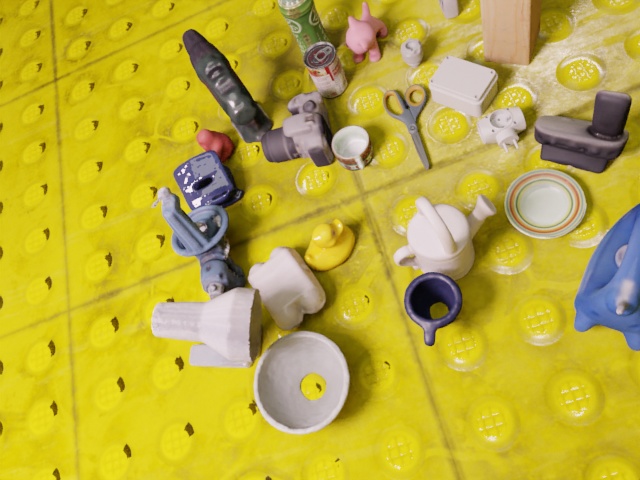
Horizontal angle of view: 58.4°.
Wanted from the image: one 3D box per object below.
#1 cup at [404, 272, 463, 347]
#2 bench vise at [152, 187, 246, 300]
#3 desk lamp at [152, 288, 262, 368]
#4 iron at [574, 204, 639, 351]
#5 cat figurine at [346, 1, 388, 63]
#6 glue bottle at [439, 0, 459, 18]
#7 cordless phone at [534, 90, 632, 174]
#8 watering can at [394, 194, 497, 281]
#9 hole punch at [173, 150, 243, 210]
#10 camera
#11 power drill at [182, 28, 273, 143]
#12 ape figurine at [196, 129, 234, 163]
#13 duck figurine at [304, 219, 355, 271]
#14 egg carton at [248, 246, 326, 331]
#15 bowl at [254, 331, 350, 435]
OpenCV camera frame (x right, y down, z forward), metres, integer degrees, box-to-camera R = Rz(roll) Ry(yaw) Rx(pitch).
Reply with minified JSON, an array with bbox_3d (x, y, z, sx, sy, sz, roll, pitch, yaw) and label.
[{"bbox_3d":[0.187,0.121,0.930,0.091,0.095,0.118,1,68,19],"label":"cup"},{"bbox_3d":[-0.210,0.000,1.043,0.121,0.220,0.207,-39,61,0],"label":"bench vise"},{"bbox_3d":[-0.171,0.154,0.968,0.202,0.214,0.118,-4,67,17],"label":"desk lamp"},{"bbox_3d":[0.467,0.023,0.852,0.118,0.142,0.258,18,75,24],"label":"iron"},{"bbox_3d":[0.090,-0.430,1.184,0.067,0.118,0.128,4,70,20],"label":"cat figurine"},{"bbox_3d":[0.249,-0.529,1.141,0.037,0.173,0.078,-15,64,12],"label":"glue bottle"},{"bbox_3d":[0.429,-0.198,0.934,0.147,0.185,0.094,15,73,23],"label":"cordless phone"},{"bbox_3d":[0.198,-0.014,0.927,0.100,0.194,0.173,39,84,28],"label":"watering can"},{"bbox_3d":[-0.229,-0.115,1.172,0.108,0.091,0.101,-29,62,5],"label":"hole punch"},{"bbox_3d":[-0.051,-0.219,1.151,0.136,0.101,0.143,-12,65,13],"label":"camera"},{"bbox_3d":[-0.183,-0.299,1.167,0.075,0.209,0.229,-37,62,1],"label":"power drill"},{"bbox_3d":[-0.229,-0.204,1.209,0.076,0.092,0.077,-24,62,8],"label":"ape figurine"},{"bbox_3d":[0.010,0.004,1.045,0.104,0.086,0.077,-42,62,-2],"label":"duck figurine"},{"bbox_3d":[-0.060,0.085,1.042,0.107,0.069,0.150,-39,62,0],"label":"egg carton"},{"bbox_3d":[-0.022,0.242,0.960,0.167,0.075,0.167,-7,66,16],"label":"bowl"}]
